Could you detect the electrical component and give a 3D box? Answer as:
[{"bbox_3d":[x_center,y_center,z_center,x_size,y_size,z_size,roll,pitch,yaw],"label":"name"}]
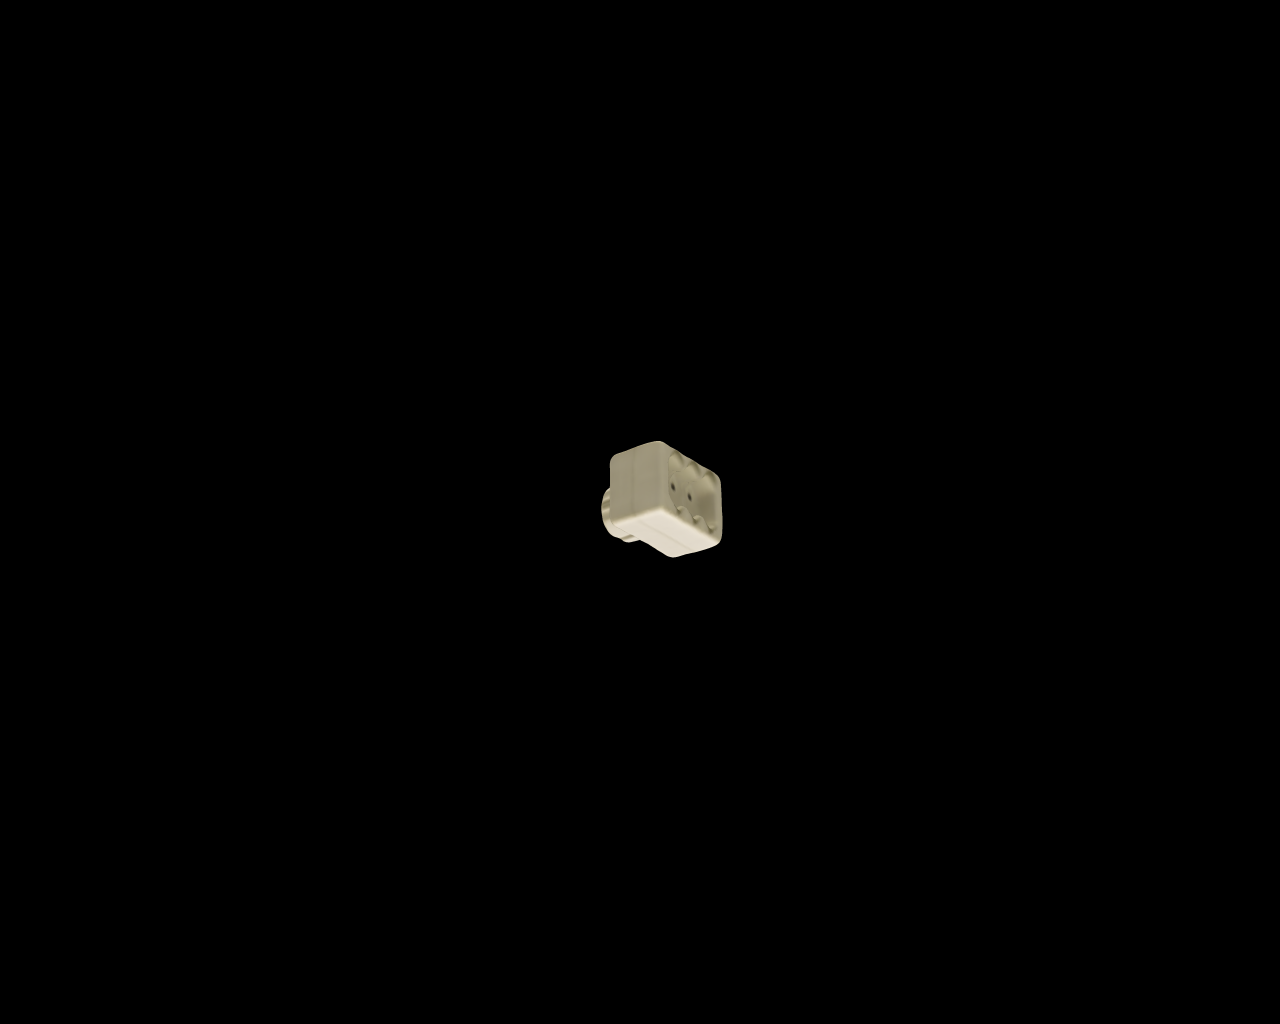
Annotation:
[{"bbox_3d":[0.001,-0.003,0.650,0.076,0.047,0.065,-17,-29,32],"label":"electrical component"}]
